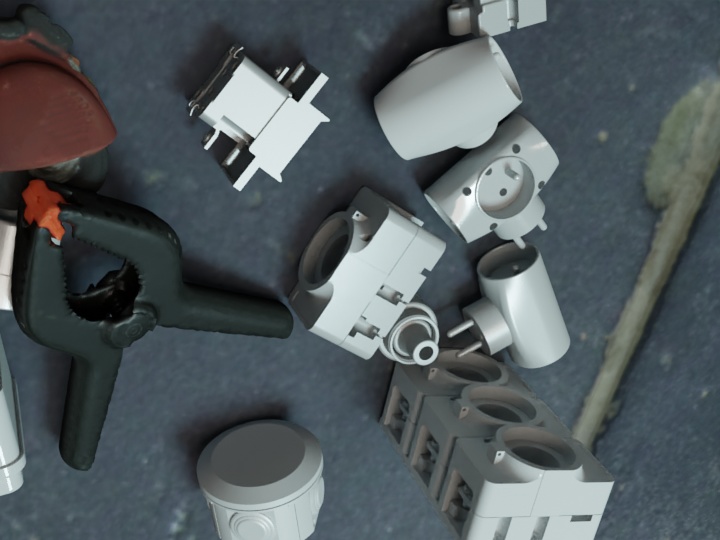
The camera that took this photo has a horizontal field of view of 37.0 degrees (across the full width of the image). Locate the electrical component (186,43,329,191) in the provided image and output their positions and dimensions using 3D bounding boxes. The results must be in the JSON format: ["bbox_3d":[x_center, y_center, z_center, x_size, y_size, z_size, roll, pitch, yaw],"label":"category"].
[{"bbox_3d":[-0.060,-0.091,0.613,0.064,0.042,0.081,36,96,-29],"label":"electrical component"}]

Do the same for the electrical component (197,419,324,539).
[{"bbox_3d":[-0.062,0.138,0.694,0.080,0.080,0.051,-15,123,-15],"label":"electrical component"}]

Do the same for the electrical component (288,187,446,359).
[{"bbox_3d":[0.000,0.000,0.672,0.056,0.050,0.089,29,100,-29],"label":"electrical component"}]

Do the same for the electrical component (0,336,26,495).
[{"bbox_3d":[-0.227,0.078,0.582,0.078,0.113,0.057,-13,114,-16],"label":"electrical component"}]

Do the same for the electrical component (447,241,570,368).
[{"bbox_3d":[0.096,0.032,0.728,0.079,0.044,0.077,-29,120,-7],"label":"electrical component"}]

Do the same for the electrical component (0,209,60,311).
[{"bbox_3d":[-0.193,-0.010,0.591,0.055,0.055,0.047,10,105,-25],"label":"electrical component"}]

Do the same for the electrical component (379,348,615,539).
[{"bbox_3d":[0.084,0.113,0.698,0.089,0.150,0.061,4,113,-23],"label":"electrical component"}]

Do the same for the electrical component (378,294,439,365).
[{"bbox_3d":[0.031,0.040,0.695,0.043,0.062,0.043,-9,115,-18],"label":"electrical component"}]

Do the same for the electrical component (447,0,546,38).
[{"bbox_3d":[0.080,-0.172,0.630,0.066,0.048,0.055,-18,126,-13],"label":"electrical component"}]

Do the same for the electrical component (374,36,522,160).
[{"bbox_3d":[0.060,-0.098,0.651,0.077,0.044,0.079,-25,158,20],"label":"electrical component"}]

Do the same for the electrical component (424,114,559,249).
[{"bbox_3d":[0.093,-0.046,0.691,0.077,0.044,0.079,-41,121,0],"label":"electrical component"}]
